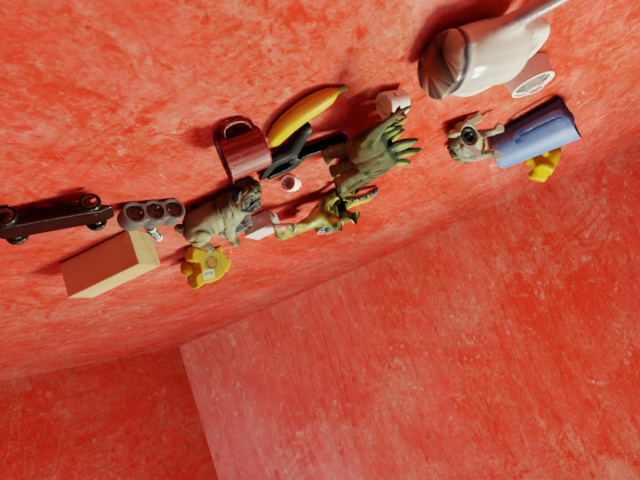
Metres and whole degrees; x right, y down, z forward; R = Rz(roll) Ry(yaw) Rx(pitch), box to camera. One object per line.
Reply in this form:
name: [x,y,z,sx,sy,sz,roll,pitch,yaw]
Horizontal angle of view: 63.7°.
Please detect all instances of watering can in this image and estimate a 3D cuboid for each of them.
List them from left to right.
watering can: [0.299,-0.338,0.871,0.225,0.105,0.343,-17,-12,-16]

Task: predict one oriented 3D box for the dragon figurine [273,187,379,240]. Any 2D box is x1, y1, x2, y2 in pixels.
dragon figurine: [0.005,-0.077,1.535,0.241,0.122,0.414,-18,3,33]
